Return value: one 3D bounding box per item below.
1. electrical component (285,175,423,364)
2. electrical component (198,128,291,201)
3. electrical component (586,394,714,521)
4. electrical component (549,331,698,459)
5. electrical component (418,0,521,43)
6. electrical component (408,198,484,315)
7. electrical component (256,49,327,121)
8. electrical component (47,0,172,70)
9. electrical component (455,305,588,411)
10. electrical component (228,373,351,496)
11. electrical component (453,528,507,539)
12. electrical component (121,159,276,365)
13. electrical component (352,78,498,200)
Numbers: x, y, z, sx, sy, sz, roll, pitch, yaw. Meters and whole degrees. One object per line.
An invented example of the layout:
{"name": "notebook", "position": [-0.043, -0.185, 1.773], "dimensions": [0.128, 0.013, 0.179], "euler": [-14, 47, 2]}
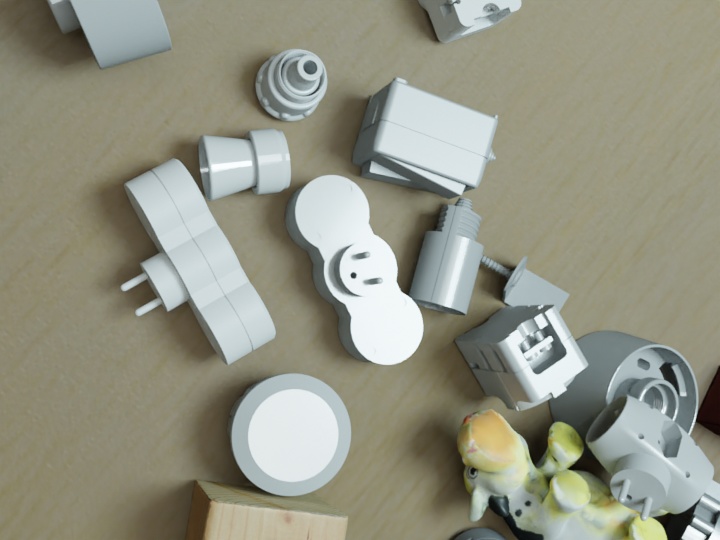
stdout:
{"name": "electrical component", "position": [0.000, 0.000, 0.736], "dimensions": [0.052, 0.074, 0.138], "euler": [-27, 94, -15]}
{"name": "electrical component", "position": [-0.079, -0.072, 0.733], "dimensions": [0.055, 0.045, 0.045], "euler": [-8, 89, -15]}
{"name": "electrical component", "position": [0.191, 0.135, 0.724], "dimensions": [0.077, 0.043, 0.079], "euler": [39, 40, -1]}
{"name": "electrical component", "position": [0.200, 0.097, 0.803], "dimensions": [0.099, 0.064, 0.099], "euler": [-2, 94, -28]}
{"name": "electrical component", "position": [0.070, -0.216, 0.775], "dimensions": [0.050, 0.056, 0.089], "euler": [-22, 93, -15]}
{"name": "electrical component", "position": [0.065, -0.012, 0.770], "dimensions": [0.043, 0.043, 0.081], "euler": [17, 83, -14]}
{"name": "electrical component", "position": [-0.043, -0.130, 0.736], "dimensions": [0.048, 0.062, 0.048], "euler": [2, 85, -19]}
{"name": "electrical component", "position": [-0.170, -0.180, 0.684], "dimensions": [0.060, 0.108, 0.108], "euler": [-24, 94, -9]}
{"name": "electrical component", "position": [0.114, 0.061, 0.755], "dimensions": [0.050, 0.089, 0.055], "euler": [-32, 96, -14]}
{"name": "electrical component", "position": [-0.050, 0.109, 0.728], "dimensions": [0.080, 0.051, 0.080], "euler": [1, 87, -15]}
{"name": "electrical component", "position": [0.090, 0.216, 0.758], "dimensions": [0.055, 0.047, 0.055], "euler": [-1, 95, -9]}
{"name": "electrical component", "position": [-0.121, 0.003, 0.714], "dimensions": [0.074, 0.052, 0.138], "euler": [-30, 95, -14]}
{"name": "electrical component", "position": [0.050, -0.086, 0.760], "dimensions": [0.096, 0.062, 0.061], "euler": [18, 83, -14]}
